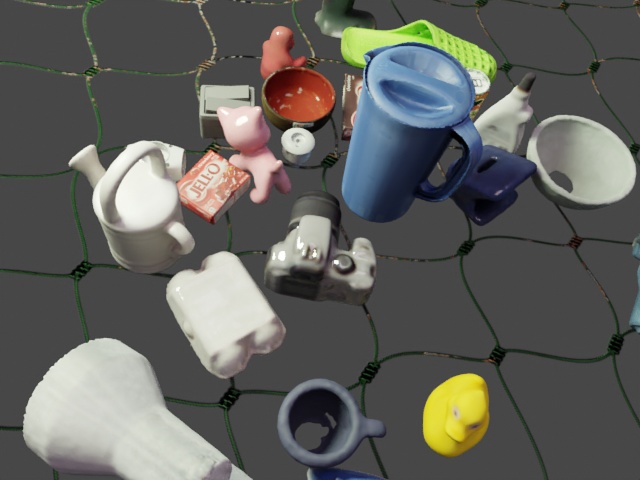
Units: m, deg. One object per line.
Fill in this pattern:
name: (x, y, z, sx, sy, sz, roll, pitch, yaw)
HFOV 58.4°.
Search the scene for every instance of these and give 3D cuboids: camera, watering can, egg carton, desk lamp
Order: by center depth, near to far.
desk lamp: (-0.156, 0.207, 0.549, 0.203, 0.213, 0.118, 32, 62, 9)
watering can: (-0.225, -0.047, 0.689, 0.173, 0.194, 0.101, 16, 60, 0)
egg carton: (-0.118, 0.090, 0.702, 0.107, 0.069, 0.150, -30, 70, -22)
camera: (0.007, 0.003, 0.751, 0.143, 0.101, 0.137, 10, 60, -3)

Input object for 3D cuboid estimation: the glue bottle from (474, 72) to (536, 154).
glue bottle: (0.279, -0.184, 0.854, 0.078, 0.173, 0.037, 28, 61, 8)

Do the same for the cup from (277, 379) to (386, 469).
cup: (0.009, 0.213, 0.640, 0.118, 0.095, 0.091, 7, 61, -5)

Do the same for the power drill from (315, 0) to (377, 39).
power drill: (0.067, -0.432, 0.937, 0.229, 0.208, 0.075, 9, 60, -4)

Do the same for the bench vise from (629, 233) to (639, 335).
bench vise: (0.488, 0.006, 0.755, 0.121, 0.220, 0.207, 10, 60, -3)

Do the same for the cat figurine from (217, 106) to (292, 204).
cat figurine: (-0.090, -0.132, 0.800, 0.067, 0.118, 0.127, -30, 70, -22)

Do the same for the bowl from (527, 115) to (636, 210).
bowl: (0.389, -0.107, 0.886, 0.167, 0.075, 0.167, 4, 61, -7)

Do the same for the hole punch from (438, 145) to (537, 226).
hole punch: (0.245, -0.092, 0.846, 0.109, 0.091, 0.101, -35, 72, -24)

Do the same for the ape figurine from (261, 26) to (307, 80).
ape figurine: (-0.061, -0.298, 0.911, 0.076, 0.092, 0.077, -37, 72, -24)

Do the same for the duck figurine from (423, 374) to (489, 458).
duck figurine: (0.171, 0.200, 0.677, 0.077, 0.086, 0.105, 33, 62, 10)

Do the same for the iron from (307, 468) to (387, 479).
iron: (0.097, 0.307, 0.575, 0.258, 0.141, 0.119, 35, 62, 11)
